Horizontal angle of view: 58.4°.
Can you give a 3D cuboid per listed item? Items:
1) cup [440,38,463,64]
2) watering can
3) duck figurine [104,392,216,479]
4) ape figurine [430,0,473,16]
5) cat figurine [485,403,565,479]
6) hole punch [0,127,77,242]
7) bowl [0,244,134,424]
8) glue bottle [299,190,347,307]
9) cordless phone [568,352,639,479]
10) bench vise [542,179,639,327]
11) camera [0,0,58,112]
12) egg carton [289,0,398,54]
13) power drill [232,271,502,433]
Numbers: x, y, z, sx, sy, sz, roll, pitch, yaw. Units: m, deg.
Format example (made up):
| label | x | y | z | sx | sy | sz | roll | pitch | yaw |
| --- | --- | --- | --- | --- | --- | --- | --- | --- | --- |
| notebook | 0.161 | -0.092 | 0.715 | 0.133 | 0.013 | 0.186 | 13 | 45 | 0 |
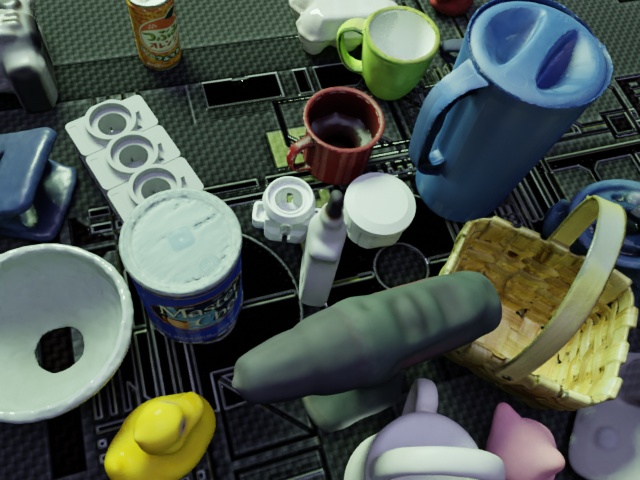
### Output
| label | x | y | z | sx | sy | sz | roll | pitch | yaw |
| --- | --- | --- | --- | --- | --- | --- | --- | --- | --- |
| cup | 0.205 | -0.215 | 0.741 | 0.118 | 0.095 | 0.091 | 8 | 63 | -3 |
| watering can | 0.084 | 0.200 | 0.460 | 0.101 | 0.194 | 0.172 | -11 | 65 | -12 |
| duck figurine | -0.142 | 0.172 | 0.504 | 0.105 | 0.086 | 0.077 | -33 | 72 | -21 |
| ape figurine | 0.191 | -0.375 | 0.821 | 0.076 | 0.092 | 0.078 | 37 | 65 | 11 |
| cat figurine | 0.177 | 0.215 | 0.507 | 0.067 | 0.118 | 0.128 | 5 | 63 | -4 |
| hole punch | -0.322 | -0.059 | 0.594 | 0.101 | 0.091 | 0.108 | 7 | 63 | -4 |
| bowl | -0.255 | 0.092 | 0.536 | 0.167 | 0.075 | 0.167 | 3 | 63 | -6 |
| glue bottle | 0.005 | 0.002 | 0.561 | 0.037 | 0.173 | 0.078 | 8 | 63 | -3 |
| cordless phone | 0.316 | 0.158 | 0.516 | 0.094 | 0.185 | 0.148 | 26 | 63 | 6 |
| bench vise | 0.361 | -0.011 | 0.588 | 0.207 | 0.220 | 0.121 | 26 | 63 | 6 |
| camera | -0.392 | -0.223 | 0.662 | 0.137 | 0.101 | 0.143 | -16 | 66 | -15 |
| egg carton | 0.036 | -0.310 | 0.780 | 0.150 | 0.069 | 0.107 | -10 | 65 | -12 |
| power drill | 0.036 | 0.104 | 0.494 | 0.230 | 0.208 | 0.075 | -20 | 67 | -16 |
